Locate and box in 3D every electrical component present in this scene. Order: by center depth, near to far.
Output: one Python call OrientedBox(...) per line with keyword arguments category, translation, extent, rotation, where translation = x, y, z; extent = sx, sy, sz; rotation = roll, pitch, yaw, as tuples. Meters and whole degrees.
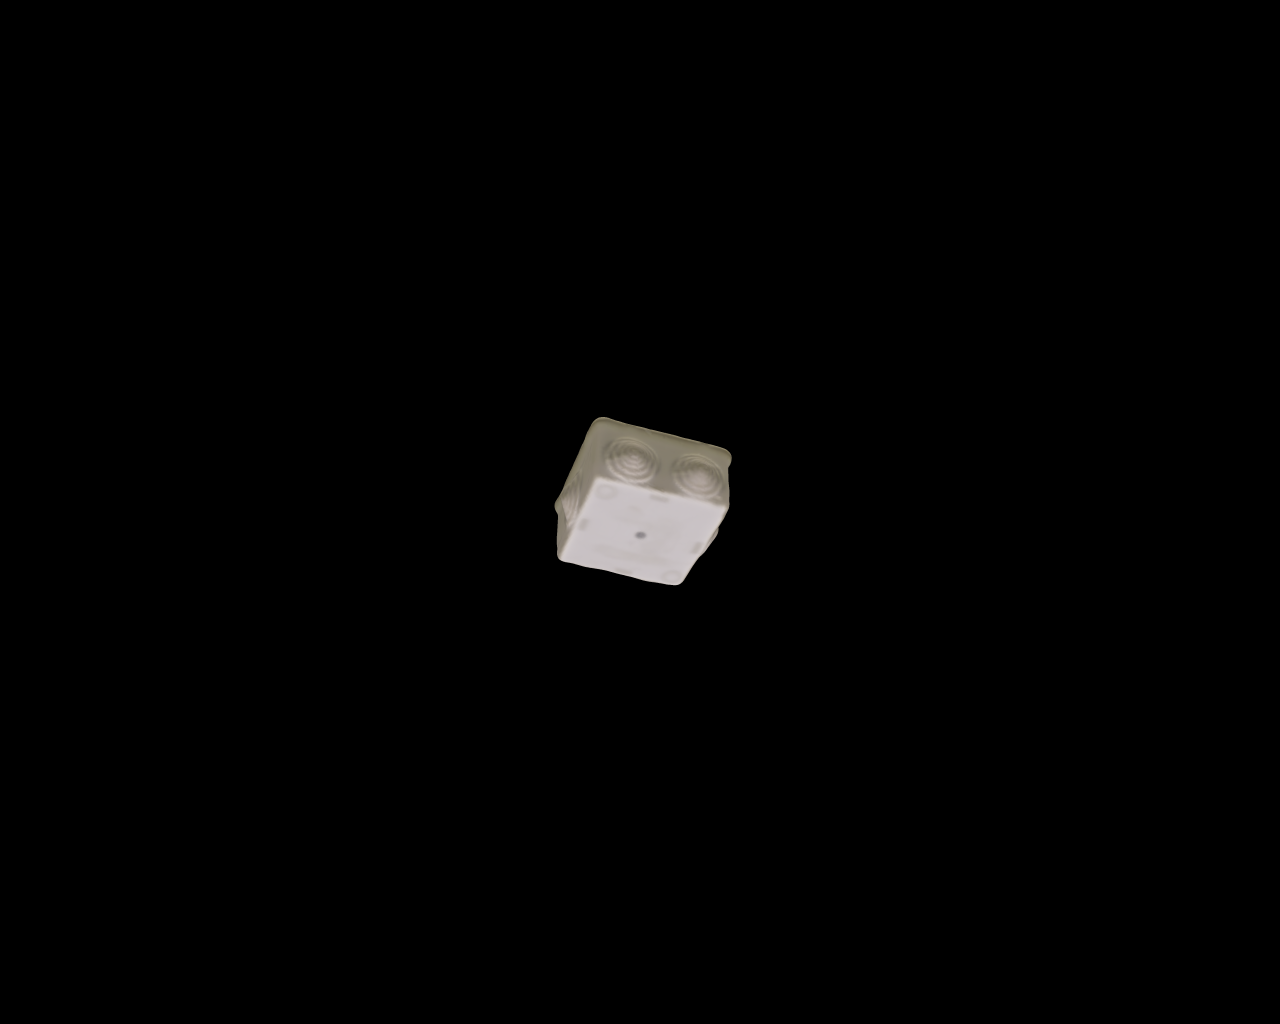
OrientedBox(category="electrical component", translation=(0.001, -0.003, 0.650), extent=(0.100, 0.048, 0.099), rotation=(14, -43, -15))
